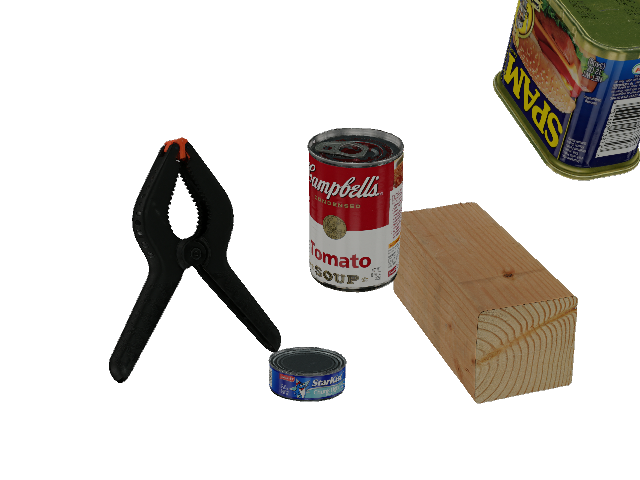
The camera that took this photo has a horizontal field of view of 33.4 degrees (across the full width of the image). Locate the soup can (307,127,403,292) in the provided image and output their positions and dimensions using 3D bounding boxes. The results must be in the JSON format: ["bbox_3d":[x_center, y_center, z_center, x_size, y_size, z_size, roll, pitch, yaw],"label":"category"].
[{"bbox_3d":[0.024,-0.022,0.772,0.068,0.102,0.068,0,27,0],"label":"soup can"}]

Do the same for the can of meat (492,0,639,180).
[{"bbox_3d":[0.142,-0.098,0.584,0.057,0.084,0.102,-10,47,-15],"label":"can of meat"}]

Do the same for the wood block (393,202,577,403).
[{"bbox_3d":[0.141,0.048,0.970,0.090,0.090,0.206,-9,26,-13],"label":"wood block"}]

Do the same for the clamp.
[{"bbox_3d":[-0.108,0.016,0.944,0.164,0.210,0.036,0,-1,-33],"label":"clamp"}]

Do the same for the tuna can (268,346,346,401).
[{"bbox_3d":[-0.015,0.147,1.176,0.086,0.034,0.086,1,14,0],"label":"tuna can"}]
